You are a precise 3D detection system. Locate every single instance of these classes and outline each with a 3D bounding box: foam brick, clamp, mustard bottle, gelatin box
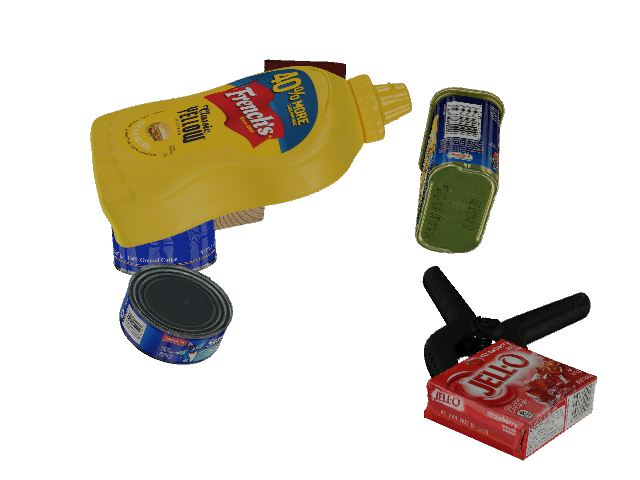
[{"bbox_3d":[-0.017,-0.166,1.146,0.078,0.051,0.053,-1,12,-19],"label":"foam brick"},{"bbox_3d":[0.143,0.086,0.983,0.165,0.036,0.209,13,31,25],"label":"clamp"},{"bbox_3d":[-0.039,-0.060,0.643,0.191,0.058,0.096,-16,43,-1],"label":"mustard bottle"},{"bbox_3d":[0.120,0.098,0.674,0.073,0.030,0.089,20,26,38],"label":"gelatin box"}]

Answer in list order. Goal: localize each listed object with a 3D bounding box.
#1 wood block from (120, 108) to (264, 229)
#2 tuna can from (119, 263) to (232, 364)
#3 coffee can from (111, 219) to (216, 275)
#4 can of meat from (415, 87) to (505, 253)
[{"bbox_3d":[-0.155,-0.092,1.271,0.090,0.090,0.206,-12,29,-32],"label":"wood block"},{"bbox_3d":[-0.115,0.058,0.847,0.086,0.034,0.086,18,33,-12],"label":"tuna can"},{"bbox_3d":[-0.155,-0.047,1.034,0.103,0.140,0.103,-1,18,0],"label":"coffee can"},{"bbox_3d":[0.106,-0.051,0.820,0.057,0.084,0.102,9,-40,2],"label":"can of meat"}]
